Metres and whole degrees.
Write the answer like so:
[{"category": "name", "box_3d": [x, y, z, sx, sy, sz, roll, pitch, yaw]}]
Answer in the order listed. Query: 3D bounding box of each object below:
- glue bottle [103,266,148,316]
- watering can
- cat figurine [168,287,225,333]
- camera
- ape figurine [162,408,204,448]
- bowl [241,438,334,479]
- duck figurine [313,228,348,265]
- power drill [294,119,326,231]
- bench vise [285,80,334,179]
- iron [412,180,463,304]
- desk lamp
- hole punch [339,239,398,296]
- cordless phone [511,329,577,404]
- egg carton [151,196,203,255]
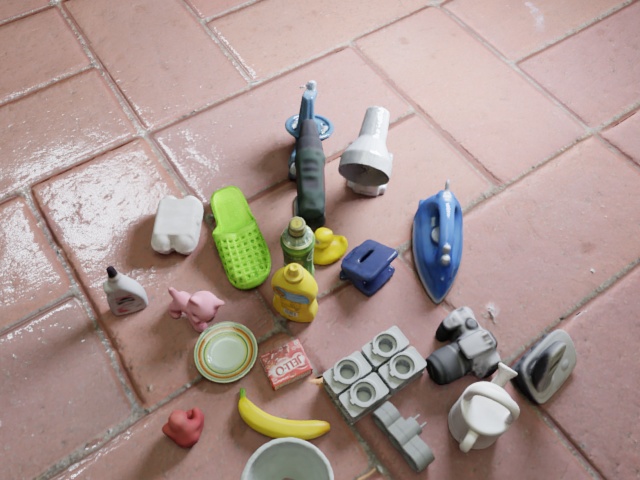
[{"category": "glue bottle", "box_3d": [-0.409, 0.099, 1.175, 0.078, 0.173, 0.037, -20, 61, -13]}, {"category": "watering can", "box_3d": [0.306, 0.307, 1.055, 0.101, 0.194, 0.173, 11, 59, 6]}, {"category": "cat figurine", "box_3d": [-0.261, 0.134, 1.190, 0.127, 0.118, 0.067, 25, 61, 13]}, {"category": "camera", "box_3d": [0.277, 0.222, 1.161, 0.137, 0.101, 0.143, -23, 62, -15]}, {"category": "ape figurine", "box_3d": [-0.259, 0.346, 1.075, 0.078, 0.092, 0.076, -8, 59, -6]}, {"category": "bowl", "box_3d": [-0.058, 0.448, 1.029, 0.167, 0.075, 0.167, 1, 58, -1]}, {"category": "duck figurine", "box_3d": [0.012, 0.005, 1.296, 0.104, 0.086, 0.077, -10, 59, -7]}, {"category": "power drill", "box_3d": [-0.024, -0.127, 1.304, 0.075, 0.208, 0.229, -3, 59, -3]}, {"category": "bench vise", "box_3d": [-0.022, -0.257, 1.377, 0.121, 0.220, 0.207, -3, 59, -3]}, {"category": "iron", "box_3d": [0.273, -0.002, 1.274, 0.118, 0.141, 0.258, 5, 58, 2]}, {"category": "desk lamp", "box_3d": [0.115, -0.195, 1.346, 0.118, 0.213, 0.203, 12, 59, 6]}, {"category": "hole punch", "box_3d": [0.105, 0.052, 1.266, 0.101, 0.091, 0.109, 38, 65, 20]}, {"category": "cordless phone", "box_3d": [0.457, 0.227, 1.113, 0.094, 0.185, 0.148, 40, 66, 21]}, {"category": "egg carton", "box_3d": [-0.327, -0.035, 1.321, 0.107, 0.069, 0.150, 0, 58, -1]}]
